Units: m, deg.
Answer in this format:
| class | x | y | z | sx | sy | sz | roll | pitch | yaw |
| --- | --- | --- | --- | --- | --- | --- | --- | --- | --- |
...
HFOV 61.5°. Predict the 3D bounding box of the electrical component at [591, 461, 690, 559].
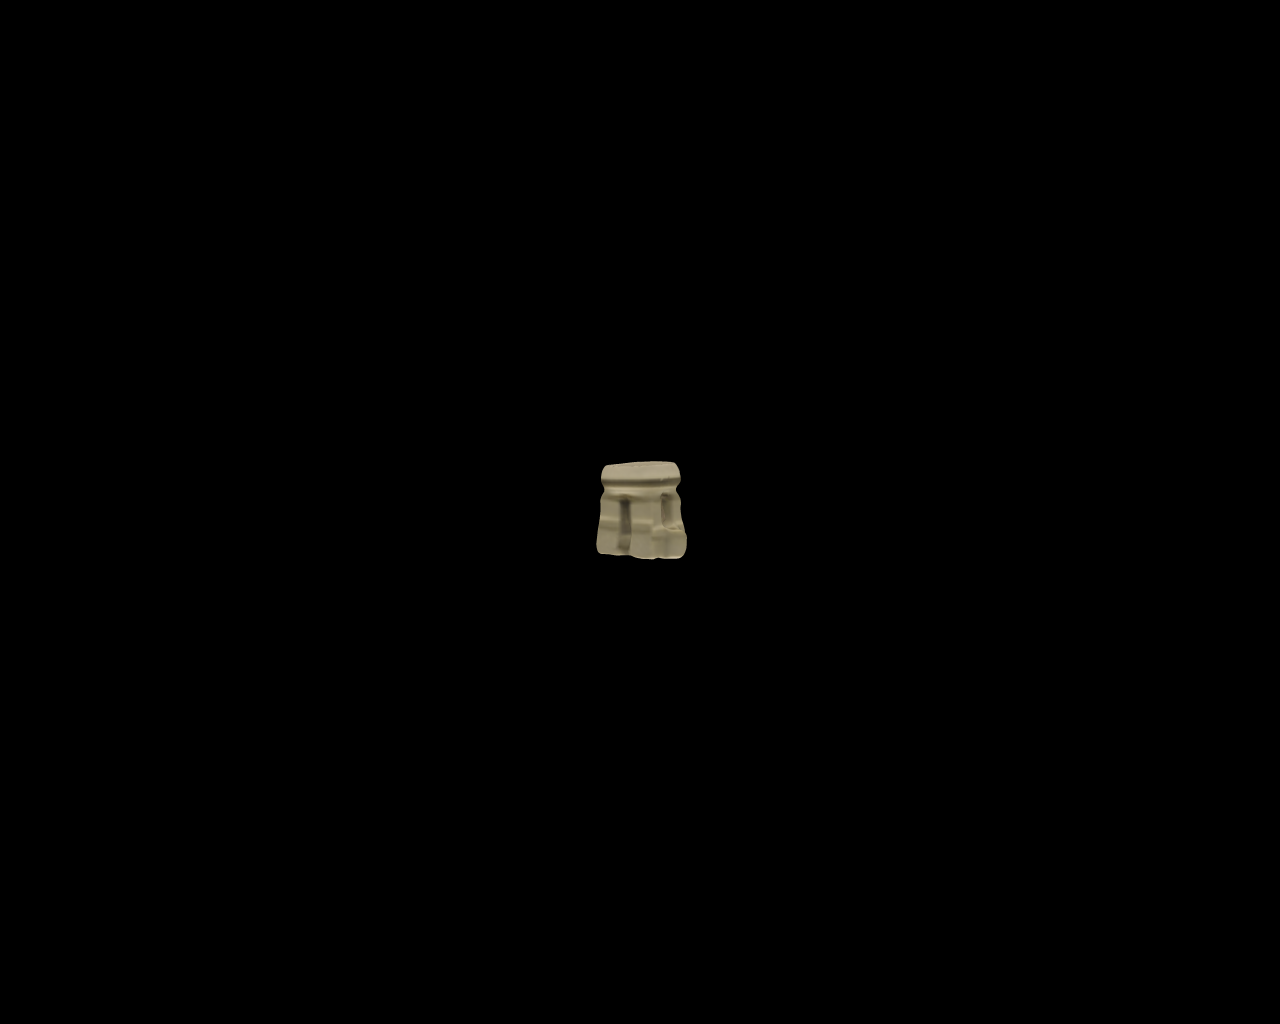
| class | x | y | z | sx | sy | sz | roll | pitch | yaw |
| --- | --- | --- | --- | --- | --- | --- | --- | --- | --- |
| electrical component | 0.001 | -0.003 | 0.650 | 0.066 | 0.055 | 0.048 | 4 | 6 | 33 |
